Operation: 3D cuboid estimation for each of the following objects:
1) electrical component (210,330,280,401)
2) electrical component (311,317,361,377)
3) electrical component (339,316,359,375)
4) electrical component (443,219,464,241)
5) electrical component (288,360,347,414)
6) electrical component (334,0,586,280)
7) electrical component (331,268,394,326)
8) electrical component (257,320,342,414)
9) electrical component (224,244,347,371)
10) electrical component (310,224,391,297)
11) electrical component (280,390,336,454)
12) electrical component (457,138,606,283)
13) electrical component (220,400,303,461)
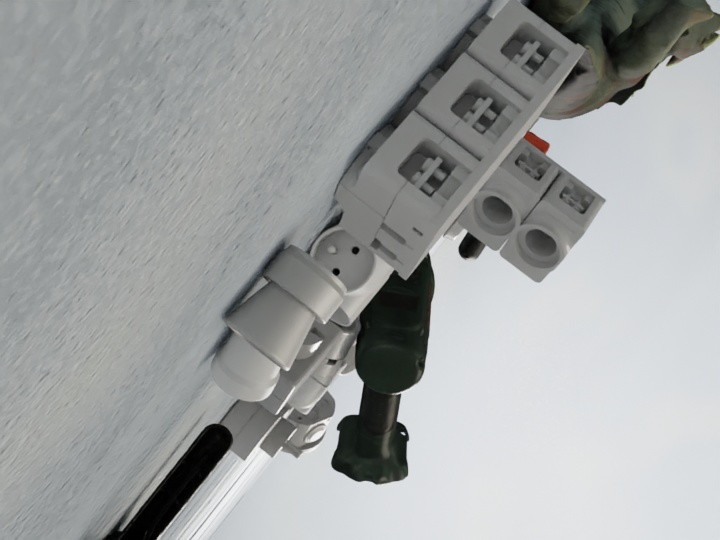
[{"bbox_3d":[-0.061,0.047,0.628,0.046,0.040,0.040,-60,172,31],"label":"electrical component"},{"bbox_3d":[-0.032,0.054,0.899,0.047,0.055,0.055,-58,174,24],"label":"electrical component"},{"bbox_3d":[-0.006,0.057,1.115,0.099,0.064,0.099,-51,175,-6],"label":"electrical component"},{"bbox_3d":[0.087,-0.067,1.083,0.078,0.057,0.058,-53,180,-24],"label":"electrical component"},{"bbox_3d":[-0.053,0.096,1.014,0.059,0.054,0.095,-52,176,0],"label":"electrical component"},{"bbox_3d":[0.056,-0.080,0.641,0.150,0.062,0.089,-50,175,-21],"label":"electrical component"},{"bbox_3d":[0.000,0.000,0.846,0.081,0.043,0.043,-50,175,-20],"label":"electrical component"},{"bbox_3d":[-0.045,0.044,0.713,0.065,0.047,0.076,-48,174,-44],"label":"electrical component"},{"bbox_3d":[-0.040,0.020,0.584,0.055,0.045,0.045,-51,176,-9],"label":"electrical component"},{"bbox_3d":[0.005,-0.018,0.717,0.079,0.043,0.077,-48,174,1],"label":"electrical component"},{"bbox_3d":[-0.069,0.151,1.144,0.080,0.080,0.051,-46,168,-51],"label":"electrical component"},{"bbox_3d":[0.137,-0.068,1.007,0.061,0.150,0.089,-50,175,-40],"label":"electrical component"},{"bbox_3d":[-0.085,0.152,1.018,0.052,0.074,0.138,-52,176,3],"label":"electrical component"}]
